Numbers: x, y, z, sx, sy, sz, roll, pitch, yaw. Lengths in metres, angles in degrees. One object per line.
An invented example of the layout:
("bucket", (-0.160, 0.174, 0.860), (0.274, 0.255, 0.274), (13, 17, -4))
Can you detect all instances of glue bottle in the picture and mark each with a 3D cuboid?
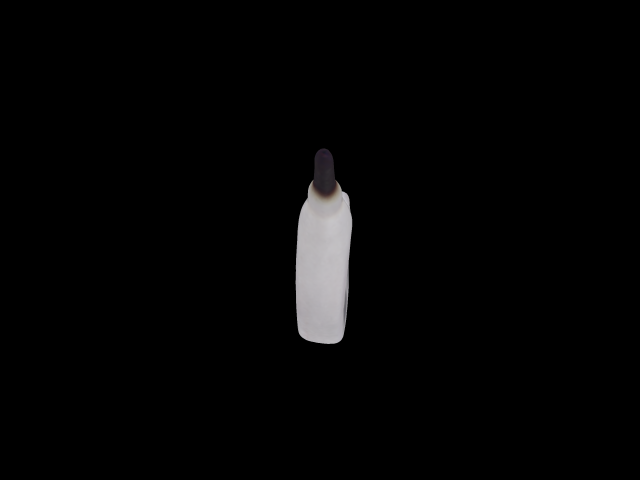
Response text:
("glue bottle", (0.004, 0.001, 0.400), (0.037, 0.173, 0.078), (5, 53, 5))
